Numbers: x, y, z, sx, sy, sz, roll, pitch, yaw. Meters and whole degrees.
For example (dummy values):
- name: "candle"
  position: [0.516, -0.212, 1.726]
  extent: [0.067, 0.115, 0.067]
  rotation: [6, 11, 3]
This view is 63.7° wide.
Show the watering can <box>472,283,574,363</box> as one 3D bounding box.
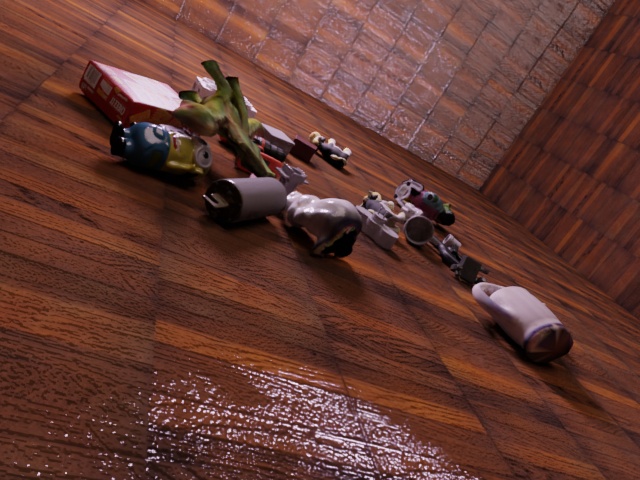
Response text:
- name: "watering can"
  position: [0.504, 0.188, 1.220]
  extent: [0.346, 0.102, 0.229]
  rotation: [16, 25, -35]

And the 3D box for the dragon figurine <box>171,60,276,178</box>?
- name: "dragon figurine"
  position: [-0.167, -0.214, 1.061]
  extent: [0.246, 0.121, 0.407]
  rotation: [63, 17, 20]

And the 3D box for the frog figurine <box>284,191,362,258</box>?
- name: "frog figurine"
  position: [0.003, -0.051, 1.021]
  extent: [0.138, 0.120, 0.162]
  rotation: [-11, 55, -39]
